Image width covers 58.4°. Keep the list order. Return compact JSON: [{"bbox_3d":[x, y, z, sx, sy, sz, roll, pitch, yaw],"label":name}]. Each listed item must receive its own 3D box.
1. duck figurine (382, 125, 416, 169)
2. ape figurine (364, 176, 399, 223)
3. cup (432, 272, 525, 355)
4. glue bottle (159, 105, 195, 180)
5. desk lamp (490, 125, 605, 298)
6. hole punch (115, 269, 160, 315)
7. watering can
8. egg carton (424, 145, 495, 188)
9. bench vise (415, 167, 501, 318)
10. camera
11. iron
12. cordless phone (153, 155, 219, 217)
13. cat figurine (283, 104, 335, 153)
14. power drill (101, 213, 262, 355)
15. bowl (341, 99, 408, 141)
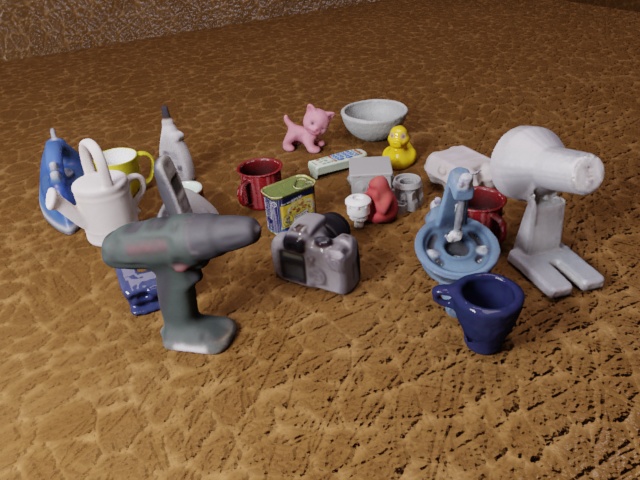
[{"bbox_3d":[0.180,-0.218,1.296,0.077,0.086,0.105,7,34,18],"label":"duck figurine"},{"bbox_3d":[0.110,-0.078,1.073,0.076,0.092,0.077,-6,32,-3],"label":"ape figurine"},{"bbox_3d":[0.207,0.103,0.766,0.117,0.095,0.092,6,33,17],"label":"cup"},{"bbox_3d":[-0.325,-0.213,1.265,0.078,0.173,0.037,11,35,23],"label":"glue bottle"},{"bbox_3d":[0.358,-0.056,0.891,0.118,0.214,0.202,-13,33,-13],"label":"desk lamp"},{"bbox_3d":[-0.265,0.051,0.910,0.109,0.091,0.100,-18,34,-21],"label":"hole punch"},{"bbox_3d":[-0.409,-0.090,1.057,0.100,0.194,0.173,13,36,27],"label":"watering can"},{"bbox_3d":[0.287,-0.140,1.172,0.107,0.069,0.149,-19,35,-22],"label":"egg carton"},{"bbox_3d":[0.185,-0.022,0.852,0.122,0.220,0.207,-14,33,-14],"label":"bench vise"},{"bbox_3d":[0.009,0.003,0.945,0.142,0.101,0.137,14,36,27],"label":"camera"},{"bbox_3d":[-0.536,-0.130,1.188,0.119,0.142,0.257,-15,33,-16],"label":"iron"},{"bbox_3d":[-0.245,-0.078,1.026,0.094,0.185,0.147,-3,32,2],"label":"cordless phone"},{"bbox_3d":[-0.029,-0.277,1.385,0.127,0.118,0.067,6,33,16],"label":"cat figurine"},{"bbox_3d":[-0.177,0.054,0.784,0.229,0.209,0.075,4,33,13],"label":"power drill"},{"bbox_3d":[0.136,-0.292,1.431,0.167,0.075,0.167,-3,32,2],"label":"bowl"}]
